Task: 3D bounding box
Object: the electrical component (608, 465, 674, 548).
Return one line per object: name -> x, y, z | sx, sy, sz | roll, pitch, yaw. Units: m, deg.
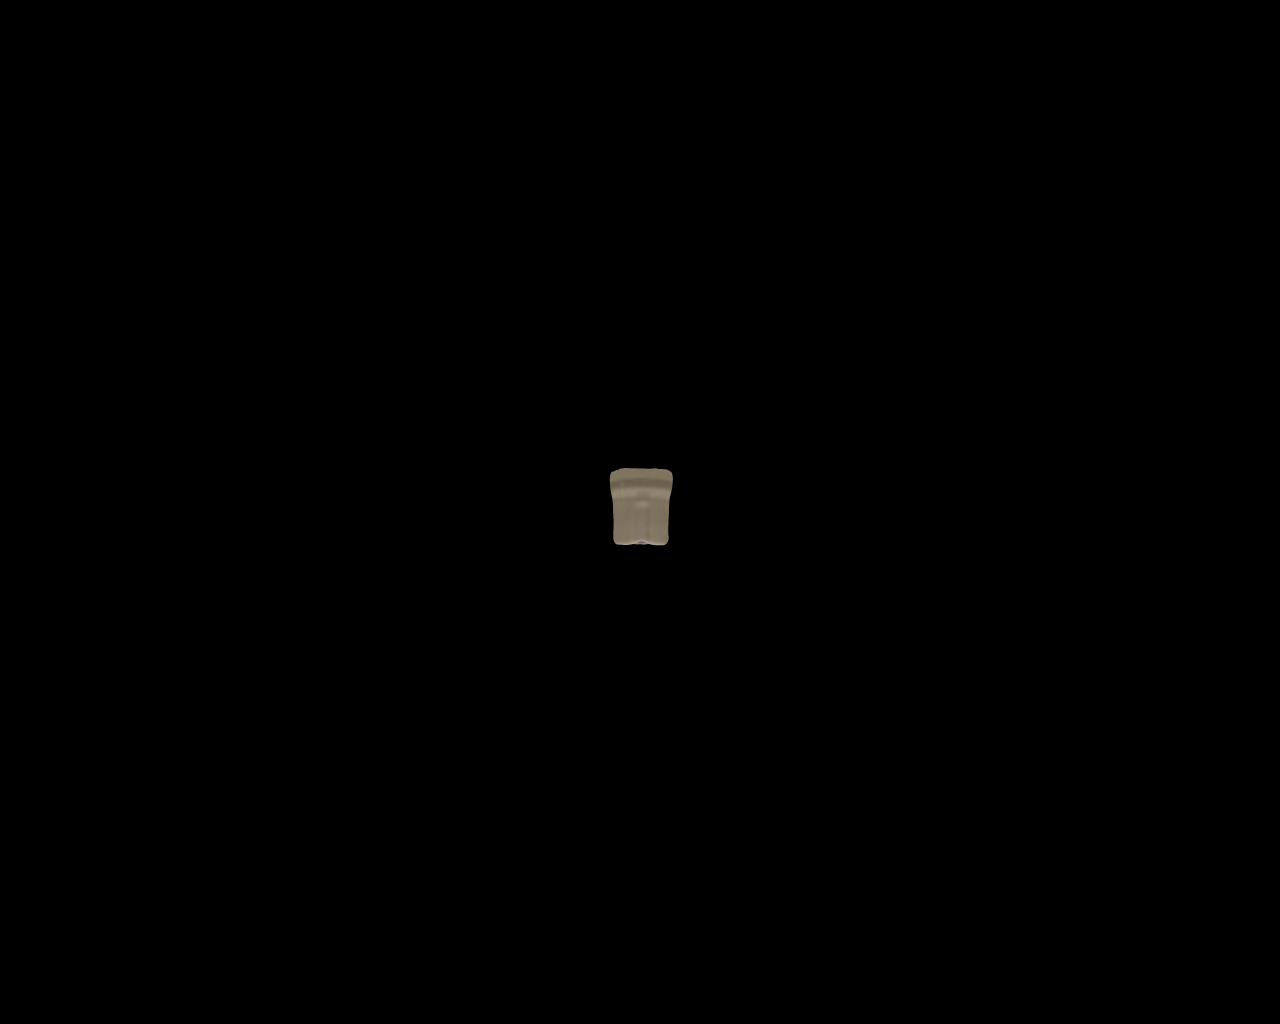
electrical component -> 0.001, -0.003, 0.650 | 0.040, 0.046, 0.040 | 0, -7, 0
